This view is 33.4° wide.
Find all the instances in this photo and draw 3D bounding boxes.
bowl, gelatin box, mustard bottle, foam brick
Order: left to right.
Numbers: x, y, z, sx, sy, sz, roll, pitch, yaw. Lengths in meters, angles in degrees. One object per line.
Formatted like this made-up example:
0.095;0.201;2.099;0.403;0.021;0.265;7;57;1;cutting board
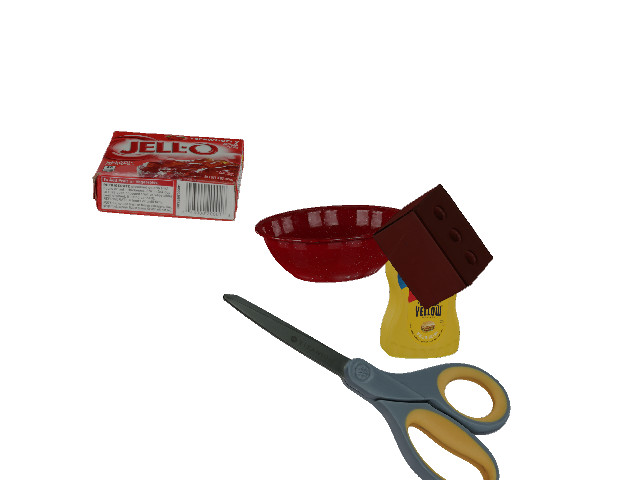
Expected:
-0.096;-0.043;0.687;0.089;0.030;0.073;4;27;-2;gelatin box
0.014;0.005;1.105;0.162;0.055;0.162;-4;13;1;bowl
0.126;0.046;1.297;0.096;0.192;0.058;0;14;-12;mustard bottle
0.091;0.006;0.864;0.051;0.078;0.052;-33;5;40;foam brick

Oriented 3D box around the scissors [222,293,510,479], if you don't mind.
0.040;0.078;0.669;0.096;0.202;0.016;-42;-7;-36;scissors
